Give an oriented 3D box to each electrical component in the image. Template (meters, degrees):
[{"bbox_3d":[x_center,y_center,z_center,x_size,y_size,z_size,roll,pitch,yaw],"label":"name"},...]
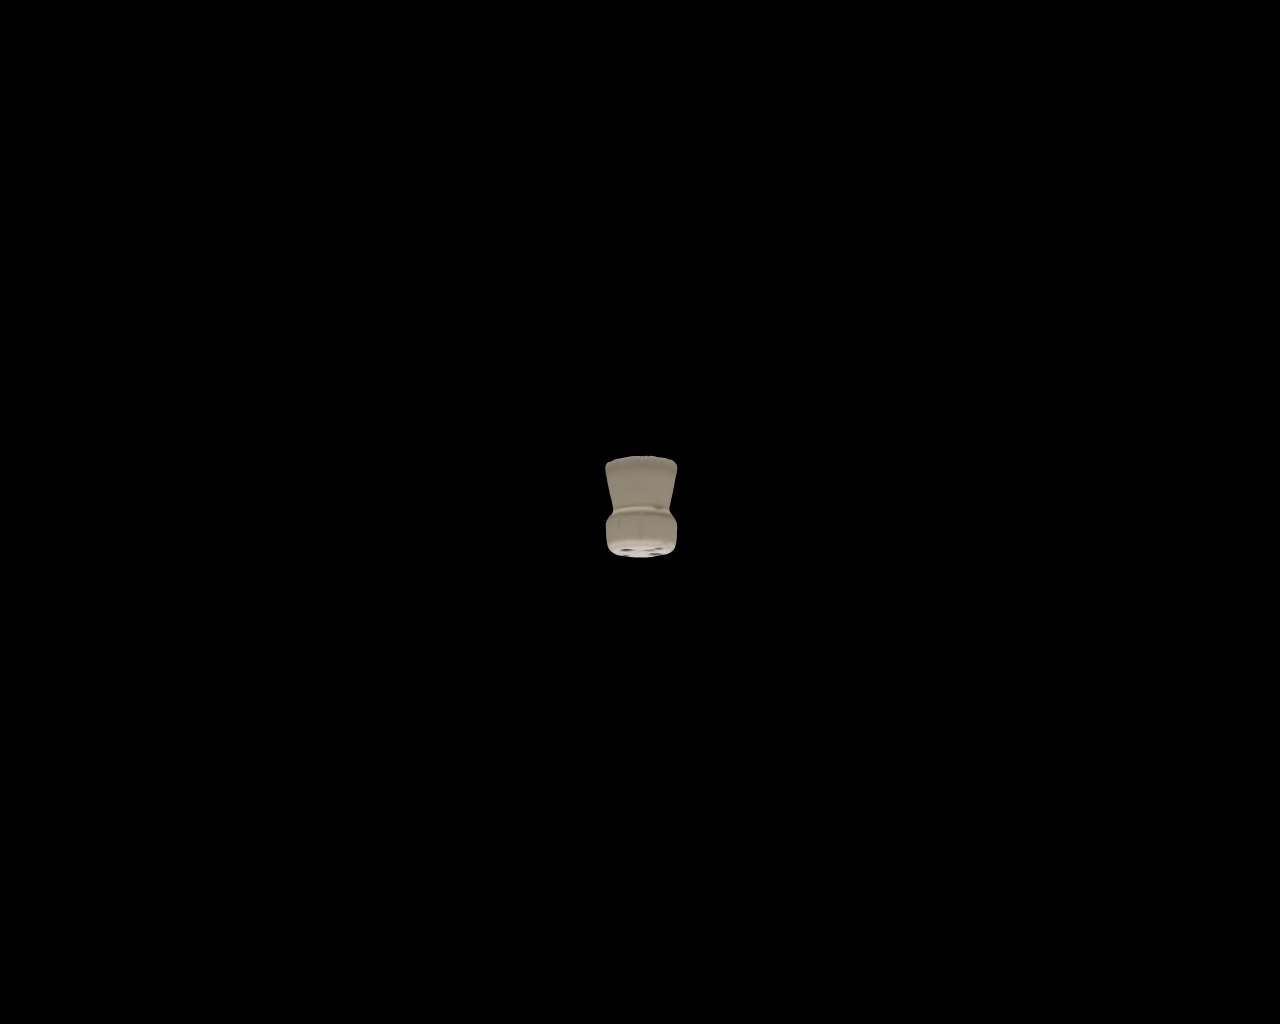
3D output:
[{"bbox_3d":[0.001,-0.003,0.650,0.045,0.055,0.045,0,-12,0],"label":"electrical component"}]
